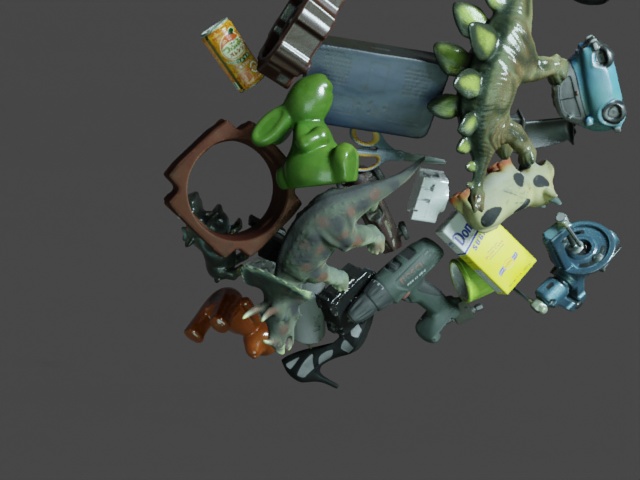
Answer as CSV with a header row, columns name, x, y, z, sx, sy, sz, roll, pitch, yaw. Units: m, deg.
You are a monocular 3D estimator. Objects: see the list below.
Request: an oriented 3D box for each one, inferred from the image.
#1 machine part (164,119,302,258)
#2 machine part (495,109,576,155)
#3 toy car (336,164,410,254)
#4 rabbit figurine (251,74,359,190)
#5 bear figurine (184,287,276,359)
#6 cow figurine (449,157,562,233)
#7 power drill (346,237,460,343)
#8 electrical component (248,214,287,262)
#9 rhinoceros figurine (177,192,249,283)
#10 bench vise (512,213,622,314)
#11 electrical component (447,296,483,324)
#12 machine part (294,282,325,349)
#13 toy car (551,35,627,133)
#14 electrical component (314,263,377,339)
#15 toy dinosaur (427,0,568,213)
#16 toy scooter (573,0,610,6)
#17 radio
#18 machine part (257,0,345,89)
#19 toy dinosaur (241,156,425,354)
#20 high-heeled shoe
name,x,y,z,sx,sy,sz,roll,pitch,yaw
machine part,-0.149,-0.088,0.922,0.201,0.087,0.200,-47,113,-11
machine part,0.387,-0.194,0.962,0.139,0.039,0.084,-4,116,1
toy car,0.105,-0.052,1.024,0.089,0.053,0.201,-24,118,7
rabbit figurine,-0.018,-0.168,0.841,0.159,0.121,0.170,-4,96,18
bear figurine,-0.162,0.194,1.117,0.120,0.132,0.195,-23,117,33
cow figurine,0.348,-0.083,0.977,0.195,0.085,0.127,-35,92,-11
power drill,0.180,0.122,1.088,0.232,0.086,0.207,-48,117,-6
electrical component,-0.093,0.002,1.031,0.119,0.075,0.047,27,116,-23
rhinoceros figurine,-0.205,-0.006,1.026,0.112,0.073,0.190,-8,123,13
bench vise,0.477,0.035,1.047,0.223,0.129,0.240,-37,134,9
electrical component,0.307,0.151,1.175,0.094,0.021,0.063,-26,119,13
machine part,-0.026,0.128,1.109,0.079,0.079,0.242,-2,120,-2
toy car,0.442,-0.248,0.896,0.103,0.109,0.161,-16,113,26
electrical component,0.063,0.116,1.085,0.134,0.058,0.114,-41,133,-22
toy dinosaur,0.277,-0.275,0.828,0.198,0.105,0.470,8,95,-29
toy scooter,0.390,-0.442,0.787,0.184,0.075,0.135,20,91,-29
radio,0.083,-0.252,0.889,0.230,0.073,0.131,7,121,-6
machine part,-0.029,-0.311,0.791,0.056,0.179,0.179,28,116,-23
toy dinosaur,0.004,-0.004,0.907,0.192,0.131,0.404,12,115,-54
high-heeled shoe,0.017,0.215,1.188,0.145,0.086,0.248,28,100,15
